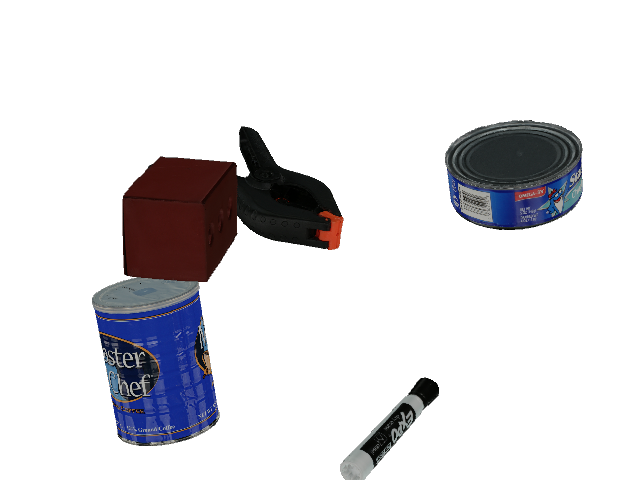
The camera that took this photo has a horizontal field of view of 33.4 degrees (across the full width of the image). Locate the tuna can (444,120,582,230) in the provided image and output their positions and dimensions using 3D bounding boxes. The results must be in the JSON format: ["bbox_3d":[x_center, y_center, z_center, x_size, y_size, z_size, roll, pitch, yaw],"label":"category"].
[{"bbox_3d":[0.124,-0.042,0.682,0.086,0.034,0.086,-8,32,5],"label":"tuna can"}]

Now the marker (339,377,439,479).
[{"bbox_3d":[0.053,0.133,0.766,0.020,0.020,0.120,0,24,36],"label":"marker"}]

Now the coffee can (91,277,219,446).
[{"bbox_3d":[-0.159,0.114,1.037,0.103,0.140,0.103,-7,14,2],"label":"coffee can"}]

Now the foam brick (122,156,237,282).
[{"bbox_3d":[-0.085,-0.015,0.656,0.051,0.053,0.078,6,24,8],"label":"foam brick"}]

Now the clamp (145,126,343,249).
[{"bbox_3d":[-0.057,-0.038,0.865,0.120,0.039,0.172,-26,42,-30],"label":"clamp"}]
